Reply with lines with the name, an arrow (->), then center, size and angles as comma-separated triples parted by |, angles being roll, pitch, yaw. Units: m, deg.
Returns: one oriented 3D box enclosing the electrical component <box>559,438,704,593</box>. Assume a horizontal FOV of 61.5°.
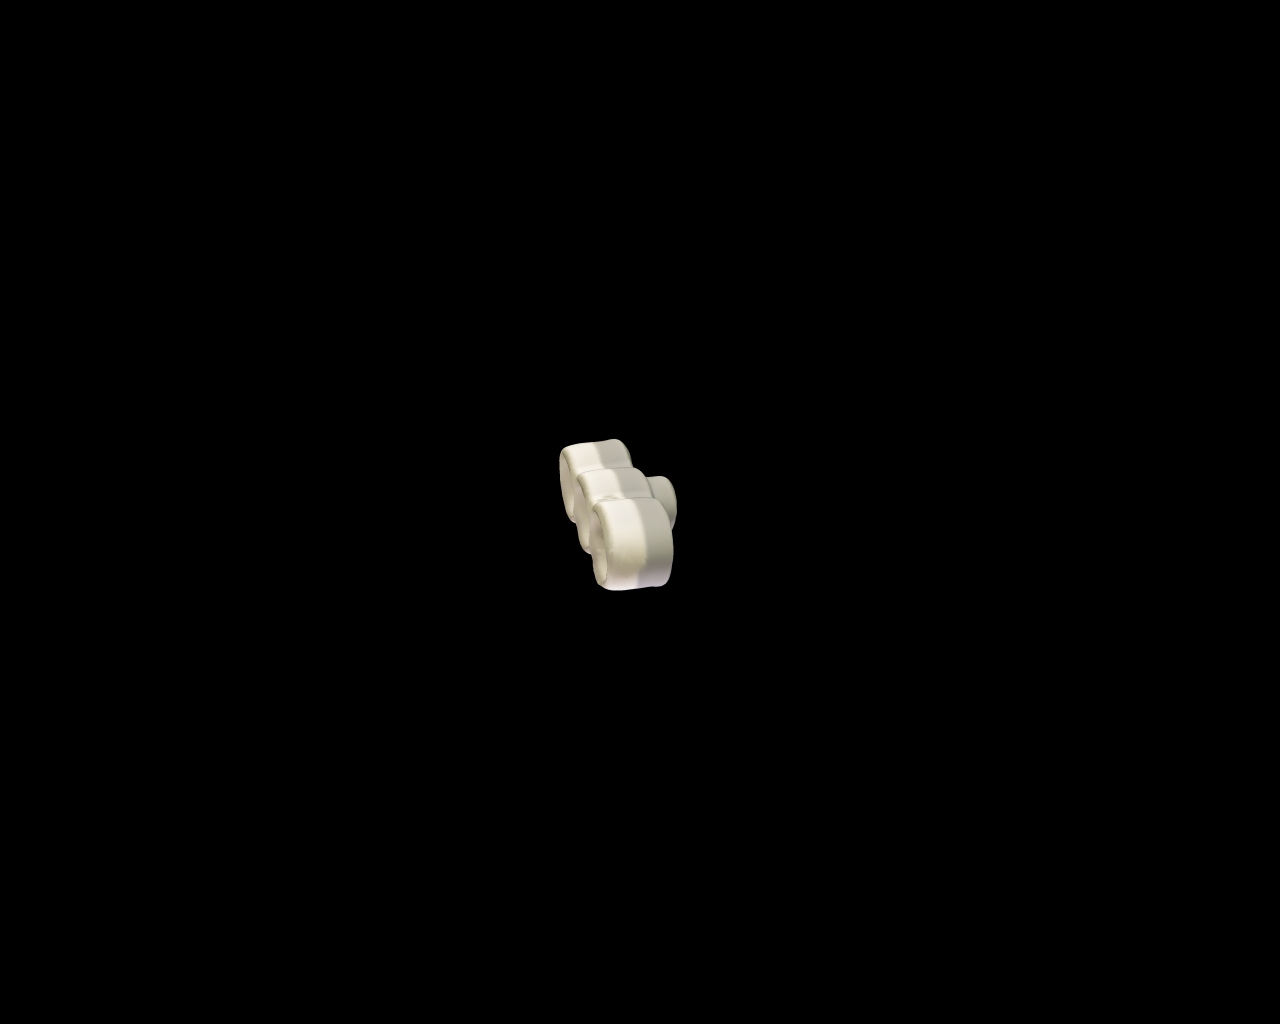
electrical component -> 0.001, -0.003, 0.650 | 0.074, 0.052, 0.138 | -7, 27, -14
